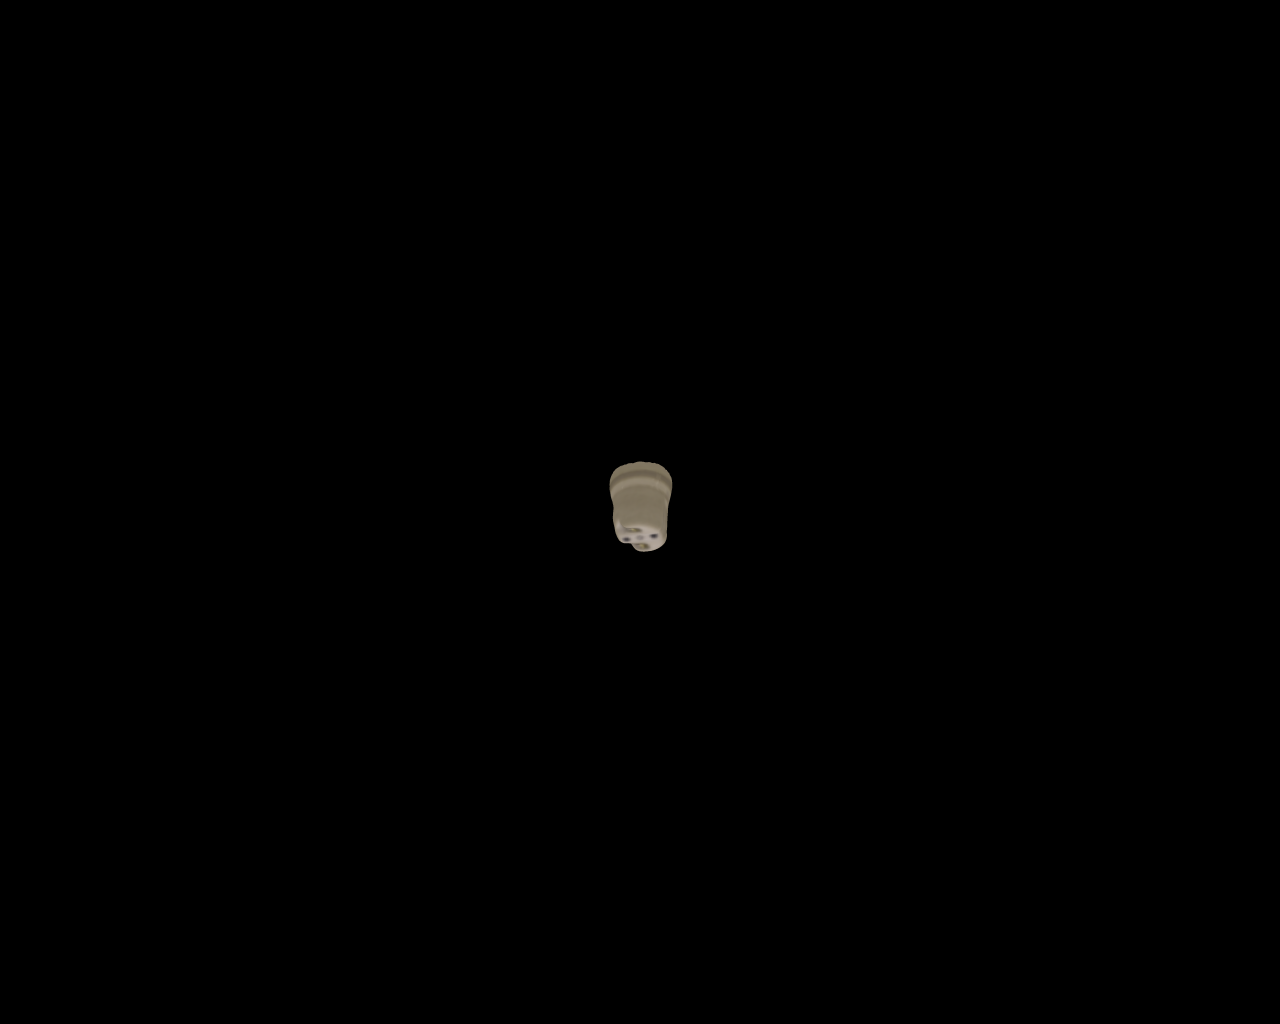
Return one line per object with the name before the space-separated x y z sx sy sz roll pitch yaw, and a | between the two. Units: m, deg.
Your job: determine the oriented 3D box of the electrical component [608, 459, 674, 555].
electrical component | 0.001 -0.003 0.650 0.040 0.046 0.040 0 -35 0
